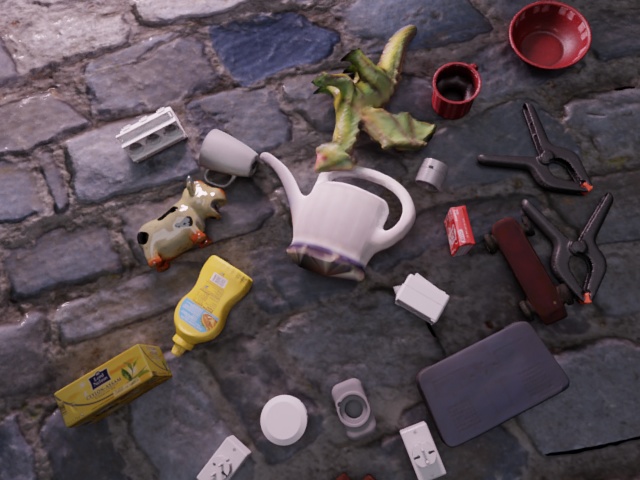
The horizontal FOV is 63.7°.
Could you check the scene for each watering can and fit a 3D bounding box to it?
[{"bbox_3d":[0.003,-0.050,0.984,0.349,0.227,0.102,16,-18,22],"label":"watering can"}]

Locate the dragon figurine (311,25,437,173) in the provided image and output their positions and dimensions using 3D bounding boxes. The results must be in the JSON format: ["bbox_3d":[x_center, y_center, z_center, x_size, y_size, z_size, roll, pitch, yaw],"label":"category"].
[{"bbox_3d":[0.129,-0.274,1.035,0.415,0.244,0.120,-38,-7,-20],"label":"dragon figurine"}]
